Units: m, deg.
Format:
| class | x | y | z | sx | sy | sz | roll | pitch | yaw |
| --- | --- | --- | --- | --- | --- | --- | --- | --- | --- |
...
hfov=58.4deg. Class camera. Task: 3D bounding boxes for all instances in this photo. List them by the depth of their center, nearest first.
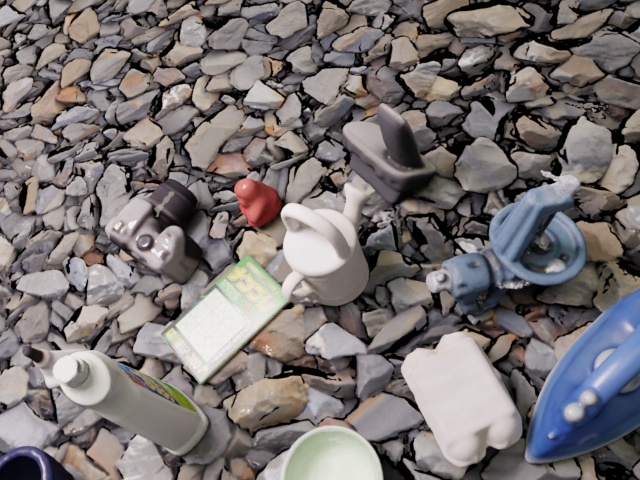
| class | x | y | z | sx | sy | sz | roll | pitch | yaw |
| --- | --- | --- | --- | --- | --- | --- | --- | --- | --- |
| camera | -0.247 | -0.026 | 0.895 | 0.142 | 0.101 | 0.137 | 27 | 72 | 24 |

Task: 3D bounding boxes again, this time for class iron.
| class | x | y | z | sx | sy | sz | roll | pitch | yaw |
| --- | --- | --- | --- | --- | --- | --- | --- | --- | --- |
| iron | 0.330 | 0.153 | 0.643 | 0.258 | 0.142 | 0.118 | -41 | 61 | -9 |

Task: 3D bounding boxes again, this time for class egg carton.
| class | x | y | z | sx | sy | sz | roll | pitch | yaw |
| --- | --- | --- | --- | --- | --- | --- | --- | --- | --- |
| egg carton | 0.173 | 0.191 | 0.701 | 0.107 | 0.069 | 0.150 | -27 | 60 | -1 |

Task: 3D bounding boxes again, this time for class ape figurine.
| class | x | y | z | sx | sy | sz | roll | pitch | yaw |
| --- | --- | --- | --- | --- | --- | --- | --- | --- | --- |
| ape figurine | -0.104 | -0.065 | 0.886 | 0.076 | 0.092 | 0.078 | -4 | 62 | 11 |

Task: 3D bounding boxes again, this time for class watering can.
| class | x | y | z | sx | sy | sz | roll | pitch | yaw |
| --- | --- | --- | --- | --- | --- | --- | --- | --- | --- |
| watering can | 0.005 | 0.002 | 0.767 | 0.100 | 0.194 | 0.173 | 8 | 65 | 17 |

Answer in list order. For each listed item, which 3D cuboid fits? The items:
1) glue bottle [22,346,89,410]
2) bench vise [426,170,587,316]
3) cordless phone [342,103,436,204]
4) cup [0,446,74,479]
| class | x | y | z | sx | sy | sz | roll | pitch | yaw |
| --- | --- | --- | --- | --- | --- | --- | --- | --- | --- |
| glue bottle | -0.341 | 0.175 | 0.771 | 0.037 | 0.173 | 0.078 | -19 | 60 | 4 |
| bench vise | 0.237 | 0.016 | 0.690 | 0.207 | 0.220 | 0.121 | -37 | 61 | -7 |
| cordless phone | 0.093 | -0.152 | 0.832 | 0.094 | 0.185 | 0.147 | -44 | 62 | -11 |
| cup | -0.372 | 0.333 | 0.741 | 0.091 | 0.095 | 0.118 | 20 | 69 | 22 |
